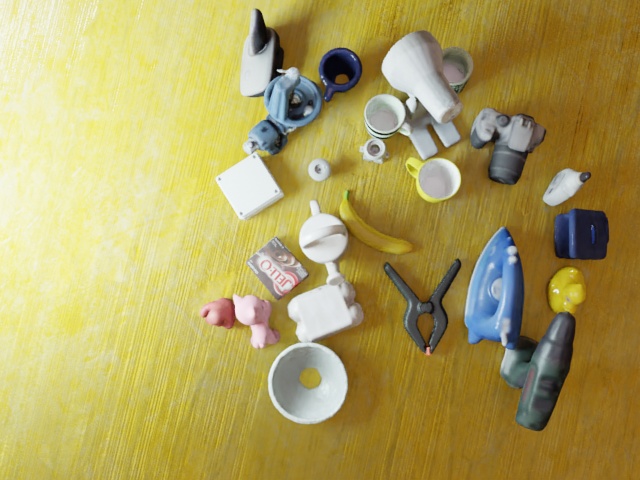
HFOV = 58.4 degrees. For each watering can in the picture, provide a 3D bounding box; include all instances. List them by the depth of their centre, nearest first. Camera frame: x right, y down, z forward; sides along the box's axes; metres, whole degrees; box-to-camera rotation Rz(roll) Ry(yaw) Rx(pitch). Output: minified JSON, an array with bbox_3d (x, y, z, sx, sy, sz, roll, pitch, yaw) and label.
[{"bbox_3d":[0.013,0.003,1.163,0.101,0.194,0.173,-38,85,0],"label":"watering can"}]

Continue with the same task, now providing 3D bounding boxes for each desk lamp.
[{"bbox_3d":[0.218,-0.292,1.162,0.118,0.213,0.203,-30,85,1],"label":"desk lamp"}]

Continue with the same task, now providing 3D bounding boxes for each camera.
[{"bbox_3d":[0.388,-0.195,1.204,0.143,0.101,0.137,17,87,4],"label":"camera"}]

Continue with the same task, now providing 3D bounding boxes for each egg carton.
[{"bbox_3d":[0.012,0.152,1.217,0.150,0.069,0.107,-23,85,1],"label":"egg carton"}]

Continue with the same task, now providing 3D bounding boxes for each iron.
[{"bbox_3d":[0.373,0.094,1.166,0.118,0.141,0.258,7,87,4],"label":"iron"}]

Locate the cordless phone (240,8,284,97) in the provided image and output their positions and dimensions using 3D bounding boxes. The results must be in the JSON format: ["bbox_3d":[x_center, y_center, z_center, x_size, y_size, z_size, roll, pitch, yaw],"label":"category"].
[{"bbox_3d":[-0.134,-0.389,1.201,0.094,0.185,0.148,2,86,3],"label":"cordless phone"}]

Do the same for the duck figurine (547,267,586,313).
[{"bbox_3d":[0.521,0.106,1.185,0.077,0.086,0.105,17,87,4],"label":"duck figurine"}]

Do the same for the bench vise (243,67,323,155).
[{"bbox_3d":[-0.072,-0.259,1.172,0.121,0.220,0.207,25,88,5],"label":"bench vise"}]

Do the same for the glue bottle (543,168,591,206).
[{"bbox_3d":[0.506,-0.114,1.156,0.037,0.173,0.078,32,89,5],"label":"glue bottle"}]

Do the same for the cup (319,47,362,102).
[{"bbox_3d":[0.040,-0.342,1.234,0.091,0.095,0.118,24,88,4],"label":"cup"}]

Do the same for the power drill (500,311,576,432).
[{"bbox_3d":[0.423,0.246,1.120,0.075,0.208,0.230,14,87,4],"label":"power drill"}]

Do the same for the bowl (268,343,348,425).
[{"bbox_3d":[-0.022,0.296,1.206,0.167,0.075,0.167,0,86,3],"label":"bowl"}]

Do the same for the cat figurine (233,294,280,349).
[{"bbox_3d":[-0.135,0.168,1.199,0.067,0.118,0.128,-19,85,2],"label":"cat figurine"}]

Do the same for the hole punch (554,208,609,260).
[{"bbox_3d":[0.551,-0.013,1.189,0.101,0.091,0.109,0,86,3],"label":"hole punch"}]

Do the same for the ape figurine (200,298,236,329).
[{"bbox_3d":[-0.217,0.160,1.216,0.076,0.092,0.078,-44,85,0],"label":"ape figurine"}]
